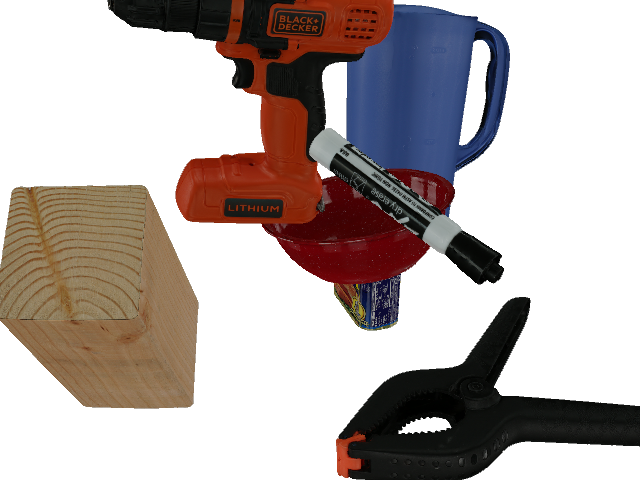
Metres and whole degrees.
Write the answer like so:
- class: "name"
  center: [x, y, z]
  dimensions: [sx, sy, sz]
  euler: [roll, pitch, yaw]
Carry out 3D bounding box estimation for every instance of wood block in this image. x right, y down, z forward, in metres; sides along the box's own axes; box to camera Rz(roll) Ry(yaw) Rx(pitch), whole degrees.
- class: "wood block"
  center: [-0.147, 0.048, 0.746]
  dimensions: [0.090, 0.091, 0.206]
  euler: [0, -23, 3]

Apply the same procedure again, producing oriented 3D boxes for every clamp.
- class: "clamp"
  center: [0.101, 0.104, 0.707]
  dimensions: [0.209, 0.036, 0.165]
  euler: [-13, 32, -16]

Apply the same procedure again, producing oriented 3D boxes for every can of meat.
- class: "can of meat"
  center: [0.053, 0.043, 1.229]
  dimensions: [0.057, 0.084, 0.102]
  euler: [-13, 37, -18]

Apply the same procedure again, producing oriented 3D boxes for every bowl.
- class: "bowl"
  center: [0.035, -0.007, 0.889]
  dimensions: [0.162, 0.055, 0.162]
  euler: [-10, 22, 4]

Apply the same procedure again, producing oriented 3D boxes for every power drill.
- class: "power drill"
  center: [-0.054, -0.099, 0.722]
  dimensions: [0.184, 0.188, 0.057]
  euler: [2, 40, -13]

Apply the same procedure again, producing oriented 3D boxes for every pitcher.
- class: "pitcher"
  center: [0.097, -0.120, 1.109]
  dimensions: [0.149, 0.243, 0.144]
  euler: [12, 15, 33]

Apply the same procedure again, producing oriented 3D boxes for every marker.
- class: "marker"
  center: [0.044, -0.017, 0.545]
  dimensions: [0.121, 0.020, 0.020]
  euler: [39, 16, 22]
